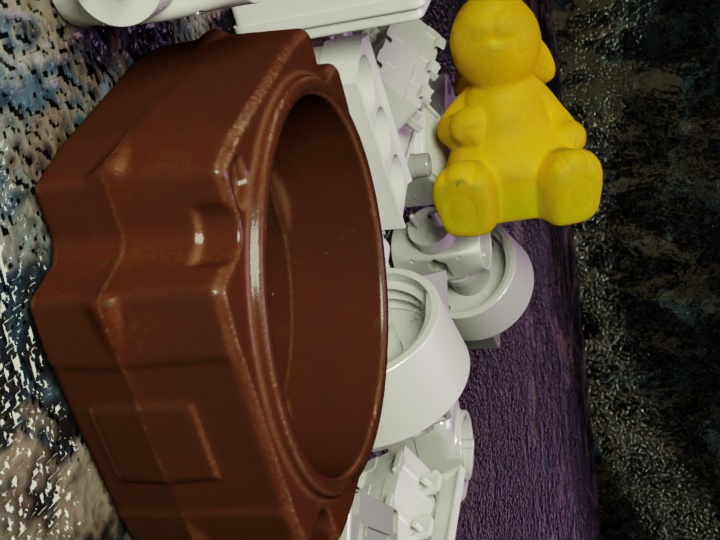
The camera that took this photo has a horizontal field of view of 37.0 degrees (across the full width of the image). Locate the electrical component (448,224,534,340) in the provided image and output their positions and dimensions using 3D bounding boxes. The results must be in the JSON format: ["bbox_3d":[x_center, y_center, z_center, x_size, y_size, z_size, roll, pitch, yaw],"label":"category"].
[{"bbox_3d":[0.095,0.002,0.957,0.060,0.108,0.108,45,44,-59],"label":"electrical component"}]

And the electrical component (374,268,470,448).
[{"bbox_3d":[0.004,0.044,0.629,0.108,0.108,0.060,-75,150,-48],"label":"electrical component"}]

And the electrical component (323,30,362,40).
[{"bbox_3d":[-0.015,-0.178,0.710,0.065,0.047,0.076,53,37,-63],"label":"electrical component"}]

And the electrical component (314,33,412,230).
[{"bbox_3d":[-0.013,-0.080,0.666,0.121,0.063,0.078,69,23,-47],"label":"electrical component"}]

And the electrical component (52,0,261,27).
[{"bbox_3d":[-0.083,-0.114,0.402,0.079,0.077,0.043,-61,144,-62],"label":"electrical component"}]

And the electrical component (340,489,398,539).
[{"bbox_3d":[-0.017,0.181,0.606,0.108,0.056,0.108,50,40,-65],"label":"electrical component"}]

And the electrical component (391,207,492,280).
[{"bbox_3d":[0.063,-0.027,0.897,0.079,0.077,0.043,54,37,-55],"label":"electrical component"}]

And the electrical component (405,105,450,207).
[{"bbox_3d":[0.036,-0.093,0.858,0.096,0.061,0.061,29,58,-62],"label":"electrical component"}]

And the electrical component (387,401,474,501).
[{"bbox_3d":[0.059,0.143,0.876,0.053,0.059,0.095,-70,152,-55],"label":"electrical component"}]

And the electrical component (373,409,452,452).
[{"bbox_3d":[0.015,0.083,0.721,0.058,0.078,0.057,53,18,-63],"label":"electrical component"}]

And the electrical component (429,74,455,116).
[{"bbox_3d":[0.064,-0.119,0.974,0.099,0.048,0.099,52,37,-64],"label":"electrical component"}]

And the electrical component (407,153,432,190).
[{"bbox_3d":[0.021,-0.074,0.785,0.043,0.062,0.043,-4,90,-75],"label":"electrical component"}]

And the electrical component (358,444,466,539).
[{"bbox_3d":[0.023,0.182,0.722,0.063,0.079,0.121,47,32,-20],"label":"electrical component"}]

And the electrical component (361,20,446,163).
[{"bbox_3d":[0.019,-0.136,0.767,0.079,0.063,0.121,36,35,-14],"label":"electrical component"}]

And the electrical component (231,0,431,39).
[{"bbox_3d":[-0.012,-0.177,0.612,0.108,0.109,0.056,-69,148,-56],"label":"electrical component"}]

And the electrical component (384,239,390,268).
[{"bbox_3d":[0.000,0.000,0.730,0.077,0.043,0.079,67,25,-49],"label":"electrical component"}]

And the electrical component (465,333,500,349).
[{"bbox_3d":[0.100,0.027,1.051,0.113,0.057,0.078,56,34,-61],"label":"electrical component"}]
